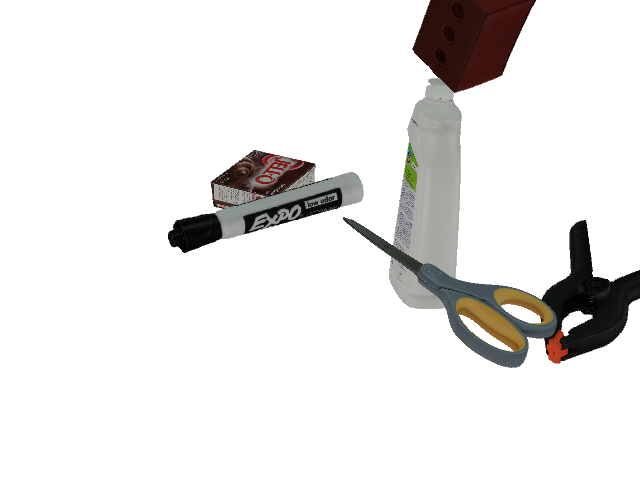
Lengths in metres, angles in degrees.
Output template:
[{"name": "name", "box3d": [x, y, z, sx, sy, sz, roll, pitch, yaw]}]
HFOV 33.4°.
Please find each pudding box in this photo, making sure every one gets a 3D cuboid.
[{"name": "pudding box", "box3d": [-0.070, -0.070, 1.327, 0.090, 0.039, 0.113, 13, 33, 23]}]

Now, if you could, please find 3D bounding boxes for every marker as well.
[{"name": "marker", "box3d": [-0.031, -0.017, 0.616, 0.120, 0.020, 0.020, -17, 7, -25]}]

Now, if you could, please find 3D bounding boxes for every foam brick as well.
[{"name": "foam brick", "box3d": [0.110, -0.156, 0.769, 0.051, 0.053, 0.078, -26, -28, -30]}]

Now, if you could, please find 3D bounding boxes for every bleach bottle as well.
[{"name": "bleach bottle", "box3d": [0.125, -0.055, 1.207, 0.068, 0.251, 0.102, -2, 24, -13]}]

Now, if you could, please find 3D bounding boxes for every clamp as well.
[{"name": "clamp", "box3d": [0.254, 0.045, 1.012, 0.171, 0.039, 0.120, -36, 42, -27]}]

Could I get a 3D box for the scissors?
[{"name": "scissors", "box3d": [0.107, 0.030, 0.848, 0.096, 0.016, 0.202, -9, 38, -30]}]
